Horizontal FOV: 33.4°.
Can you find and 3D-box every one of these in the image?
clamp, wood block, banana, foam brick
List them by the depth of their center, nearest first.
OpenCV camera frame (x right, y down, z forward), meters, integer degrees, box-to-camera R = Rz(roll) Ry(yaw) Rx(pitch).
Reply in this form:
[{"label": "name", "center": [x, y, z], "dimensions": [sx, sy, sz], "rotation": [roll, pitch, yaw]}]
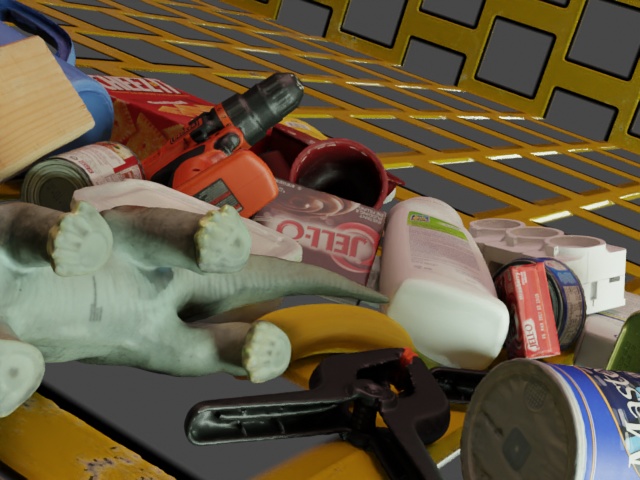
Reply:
[{"label": "clamp", "center": [0.018, 0.107, 0.664], "dimensions": [0.164, 0.036, 0.209], "rotation": [18, 17, 8]}, {"label": "banana", "center": [0.003, 0.072, 0.768], "dimensions": [0.197, 0.037, 0.070], "rotation": [3, 21, -41]}, {"label": "clamp", "center": [0.166, 0.118, 0.777], "dimensions": [0.171, 0.039, 0.120], "rotation": [0, 22, -46]}, {"label": "wood block", "center": [-0.267, -0.082, 0.805], "dimensions": [0.091, 0.090, 0.206], "rotation": [58, 21, -9]}, {"label": "foam brick", "center": [-0.060, -0.053, 1.064], "dimensions": [0.051, 0.053, 0.078], "rotation": [56, 21, 3]}]

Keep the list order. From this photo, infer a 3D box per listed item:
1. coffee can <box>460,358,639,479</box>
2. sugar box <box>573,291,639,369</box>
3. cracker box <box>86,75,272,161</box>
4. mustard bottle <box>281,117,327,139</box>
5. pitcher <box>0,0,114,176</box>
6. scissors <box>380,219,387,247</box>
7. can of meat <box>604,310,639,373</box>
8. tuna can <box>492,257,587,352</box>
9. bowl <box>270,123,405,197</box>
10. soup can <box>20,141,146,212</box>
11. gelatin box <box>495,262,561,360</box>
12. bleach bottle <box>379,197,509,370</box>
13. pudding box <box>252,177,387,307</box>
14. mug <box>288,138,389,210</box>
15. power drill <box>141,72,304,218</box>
[{"label": "coffee can", "center": [0.170, 0.128, 0.634], "dimensions": [0.140, 0.103, 0.103], "rotation": [9, 18, -28]}, {"label": "sugar box", "center": [0.287, 0.092, 0.993], "dimensions": [0.093, 0.048, 0.176], "rotation": [19, 19, 12]}, {"label": "cracker box", "center": [-0.161, -0.123, 1.195], "dimensions": [0.214, 0.072, 0.163], "rotation": [25, 17, 28]}, {"label": "mustard bottle", "center": [-0.011, -0.097, 1.293], "dimensions": [0.096, 0.058, 0.192], "rotation": [9, 18, -28]}, {"label": "pitcher", "center": [-0.308, -0.152, 1.018], "dimensions": [0.243, 0.149, 0.144], "rotation": [29, 7, 26]}, {"label": "scissors", "center": [0.023, -0.022, 1.153], "dimensions": [0.202, 0.016, 0.096], "rotation": [19, 14, 7]}, {"label": "can of meat", "center": [0.270, 0.102, 0.835], "dimensions": [0.083, 0.102, 0.058], "rotation": [1, 24, -40]}, {"label": "tuna can", "center": [0.185, 0.058, 0.922], "dimensions": [0.033, 0.086, 0.086], "rotation": [0, 23, -42]}, {"label": "bowl", "center": [0.008, -0.071, 1.144], "dimensions": [0.162, 0.055, 0.162], "rotation": [24, 7, -3]}, {"label": "soup can", "center": [-0.195, -0.043, 0.889], "dimensions": [0.068, 0.068, 0.102], "rotation": [20, 16, 8]}, {"label": "gelatin box", "center": [0.165, 0.060, 0.858], "dimensions": [0.030, 0.073, 0.089], "rotation": [-8, -8, 1]}, {"label": "bleach bottle", "center": [0.104, 0.020, 0.941], "dimensions": [0.102, 0.068, 0.250], "rotation": [19, 22, -3]}, {"label": "pudding box", "center": [-0.006, 0.001, 0.927], "dimensions": [0.113, 0.039, 0.090], "rotation": [16, 48, 3]}, {"label": "mug", "center": [0.005, -0.032, 1.021], "dimensions": [0.093, 0.117, 0.081], "rotation": [48, -18, 15]}, {"label": "power drill", "center": [-0.085, -0.074, 0.964], "dimensions": [0.057, 0.184, 0.187], "rotation": [52, 8, -22]}]
